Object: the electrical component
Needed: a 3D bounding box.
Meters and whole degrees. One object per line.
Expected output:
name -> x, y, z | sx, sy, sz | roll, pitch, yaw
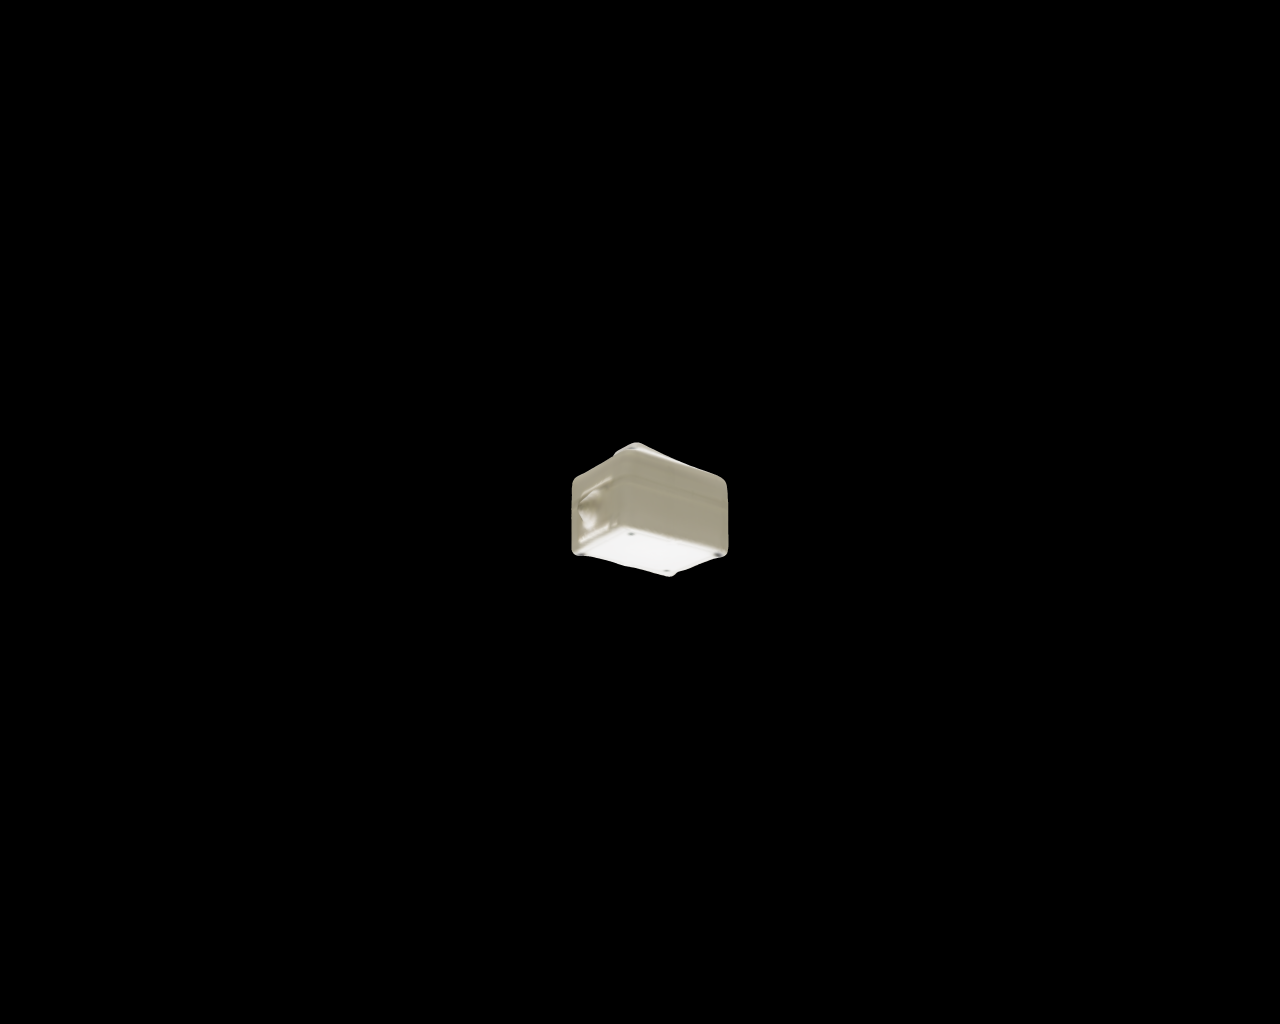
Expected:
electrical component -> 0.001, -0.003, 0.650 | 0.096, 0.061, 0.061 | 16, -27, -34
